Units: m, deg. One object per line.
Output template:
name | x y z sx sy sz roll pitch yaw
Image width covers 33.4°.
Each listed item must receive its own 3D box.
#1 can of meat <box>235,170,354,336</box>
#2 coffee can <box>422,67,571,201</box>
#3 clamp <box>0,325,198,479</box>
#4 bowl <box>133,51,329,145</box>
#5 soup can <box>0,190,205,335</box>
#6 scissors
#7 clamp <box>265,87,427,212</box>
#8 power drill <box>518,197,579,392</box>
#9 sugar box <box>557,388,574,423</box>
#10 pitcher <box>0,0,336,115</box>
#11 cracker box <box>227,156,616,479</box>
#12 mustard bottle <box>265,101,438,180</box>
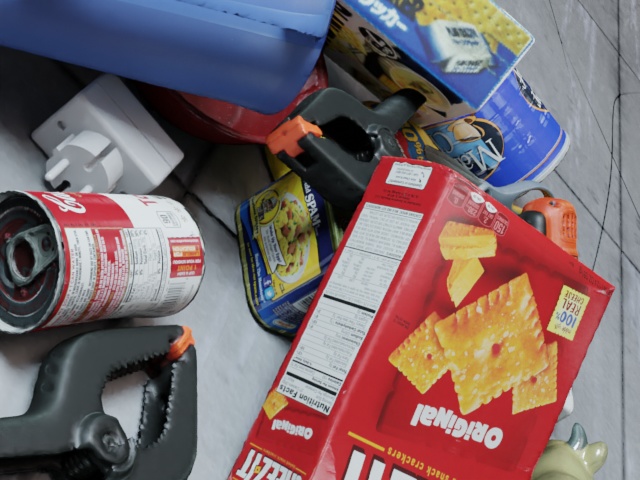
can of meat | -0.004 0.001 0.681 0.057 0.084 0.102 23 47 -43
coffee can | 0.142 -0.113 0.957 0.140 0.103 0.102 49 34 -16
clamp | -0.116 0.097 0.494 0.164 0.036 0.209 48 32 -18
bowl | -0.073 -0.121 0.703 0.161 0.055 0.162 23 50 -31
soup can | -0.115 0.010 0.539 0.102 0.069 0.068 -1 65 -54
scissors | 0.126 -0.023 0.883 0.201 0.096 0.016 8 31 -45
clamp | 0.037 -0.043 0.657 0.171 0.039 0.120 -8 65 -52
power drill | 0.142 0.051 0.841 0.187 0.057 0.184 8 80 -47
sugar box | 0.087 0.081 0.731 0.176 0.093 0.048 39 37 -27
pitcher | -0.115 -0.149 0.549 0.242 0.149 0.145 8 62 -25
cracker box | 0.065 0.084 0.616 0.164 0.072 0.213 32 79 -35
mustard bottle | 0.040 -0.061 0.817 0.191 0.058 0.096 0 64 -54
